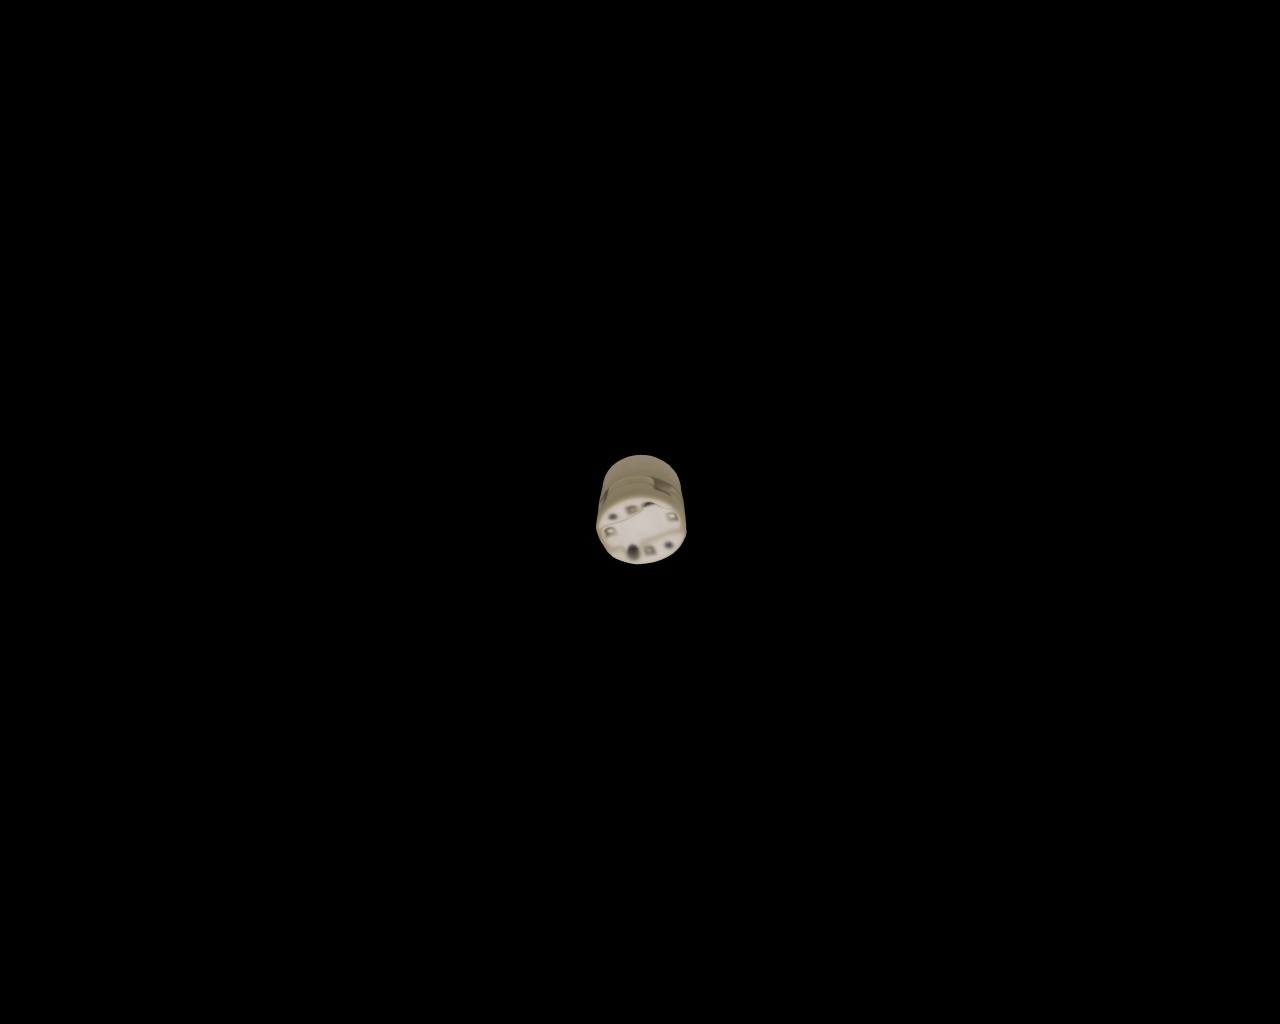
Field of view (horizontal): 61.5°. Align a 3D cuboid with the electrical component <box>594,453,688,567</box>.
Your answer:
[{"bbox_3d":[0.001,-0.003,0.650,0.055,0.055,0.047,0,38,0],"label":"electrical component"}]
